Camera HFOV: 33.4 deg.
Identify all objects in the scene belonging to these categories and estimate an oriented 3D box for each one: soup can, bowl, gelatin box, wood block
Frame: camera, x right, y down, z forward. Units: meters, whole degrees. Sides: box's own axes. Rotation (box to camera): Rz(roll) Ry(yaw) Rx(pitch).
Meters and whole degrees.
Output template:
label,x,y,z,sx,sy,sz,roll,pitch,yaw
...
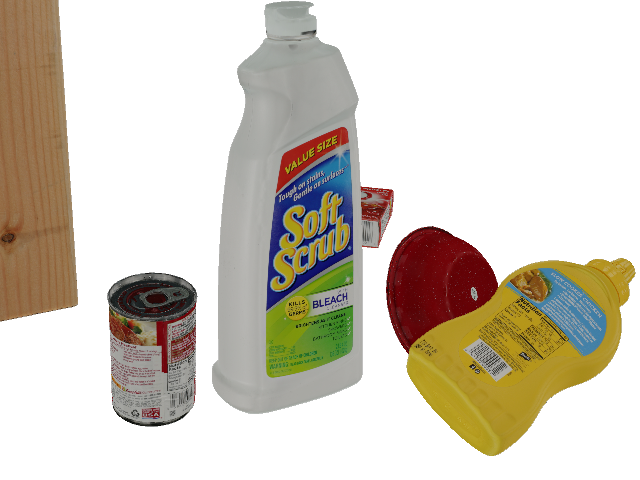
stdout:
label,x,y,z,sx,sy,sz,roll,pitch,yaw
soup can,-0.131,0.086,0.837,0.068,0.102,0.068,3,28,-2
bowl,0.147,0.061,1.170,0.161,0.162,0.055,0,-8,-43
gelatin box,0.015,-0.025,0.941,0.089,0.030,0.073,7,25,11
wood block,-0.198,-0.064,0.604,0.090,0.206,0.090,-11,27,-27

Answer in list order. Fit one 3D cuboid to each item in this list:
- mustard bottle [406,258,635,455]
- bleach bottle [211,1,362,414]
label,x,y,z,sx,sy,sz,roll,pitch,yaw
mustard bottle,0.162,0.068,0.784,0.191,0.096,0.058,-33,-30,-23
bleach bottle,-0.023,-0.022,0.676,0.102,0.251,0.068,-12,22,-28
